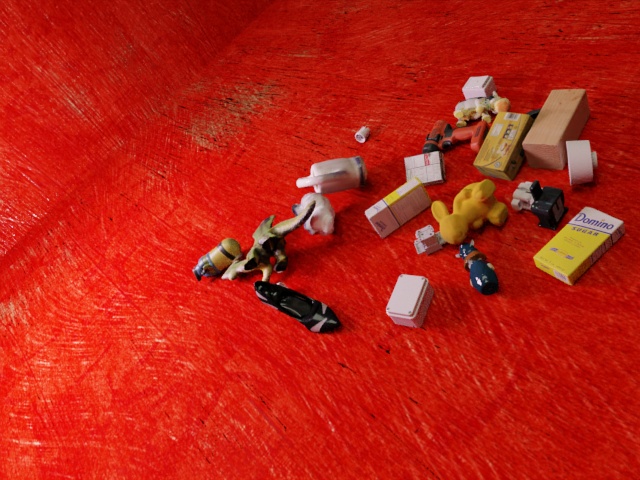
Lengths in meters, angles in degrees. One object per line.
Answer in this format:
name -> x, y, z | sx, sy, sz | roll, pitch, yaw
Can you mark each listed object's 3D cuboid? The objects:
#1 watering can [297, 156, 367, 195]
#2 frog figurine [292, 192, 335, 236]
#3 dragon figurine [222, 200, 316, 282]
watering can -> 0.033, -0.203, 1.654 | 0.224, 0.103, 0.349 | -11, 7, -5
frog figurine -> 0.005, -0.078, 1.547 | 0.124, 0.136, 0.159 | -23, 11, -27
dragon figurine -> -0.161, -0.006, 1.586 | 0.121, 0.407, 0.247 | 36, 13, -30
